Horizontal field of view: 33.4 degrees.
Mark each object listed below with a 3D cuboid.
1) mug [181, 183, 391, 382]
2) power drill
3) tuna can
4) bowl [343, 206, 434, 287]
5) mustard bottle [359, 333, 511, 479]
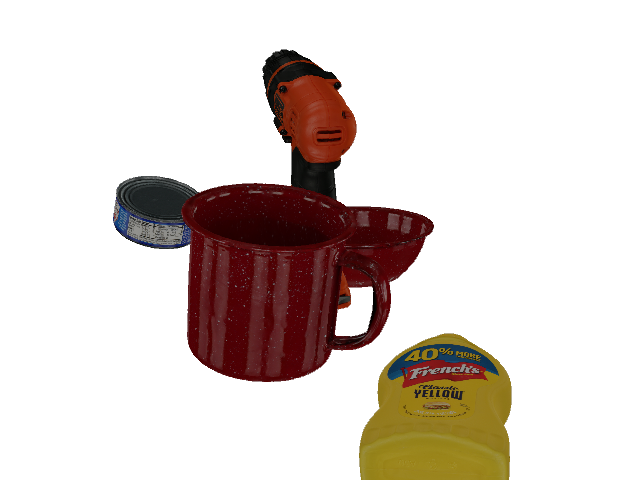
[{"bbox_3d":[-0.019,0.025,0.574,0.117,0.081,0.093,12,24,15],"label":"mug"},{"bbox_3d":[-0.014,-0.050,0.861,0.057,0.188,0.184,-6,25,-9],"label":"power drill"},{"bbox_3d":[-0.155,-0.027,1.026,0.086,0.034,0.086,11,29,-6],"label":"tuna can"},{"bbox_3d":[0.036,0.009,1.098,0.162,0.055,0.162,-1,15,0],"label":"bowl"},{"bbox_3d":[0.087,0.115,0.760,0.096,0.058,0.191,-1,19,11],"label":"mustard bottle"}]
